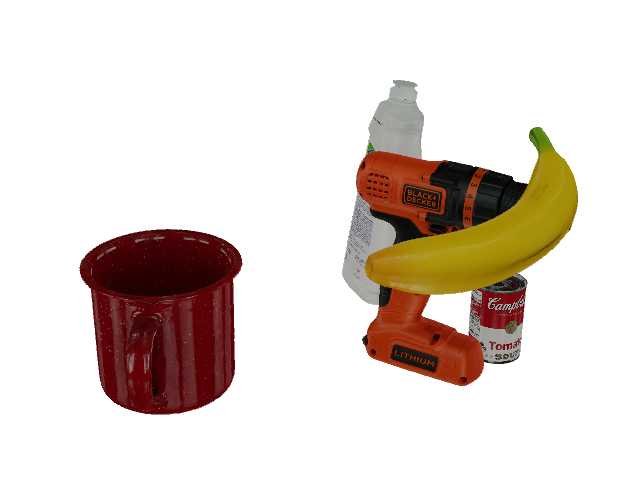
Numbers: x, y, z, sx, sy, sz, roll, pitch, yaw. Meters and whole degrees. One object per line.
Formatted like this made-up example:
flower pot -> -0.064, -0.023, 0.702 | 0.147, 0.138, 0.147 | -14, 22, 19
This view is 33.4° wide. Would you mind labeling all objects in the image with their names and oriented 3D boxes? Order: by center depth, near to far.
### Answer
mug -> -0.092, 0.054, 0.621 | 0.093, 0.081, 0.117 | 1, 25, 1
banana -> 0.111, -0.008, 0.676 | 0.070, 0.037, 0.197 | 34, 47, 24
power drill -> 0.112, 0.025, 0.904 | 0.185, 0.188, 0.057 | 16, 24, 25
bleach bottle -> 0.081, -0.058, 1.239 | 0.068, 0.251, 0.103 | -1, 22, -22
soup can -> 0.223, 0.096, 1.351 | 0.068, 0.102, 0.068 | 1, 22, 0
